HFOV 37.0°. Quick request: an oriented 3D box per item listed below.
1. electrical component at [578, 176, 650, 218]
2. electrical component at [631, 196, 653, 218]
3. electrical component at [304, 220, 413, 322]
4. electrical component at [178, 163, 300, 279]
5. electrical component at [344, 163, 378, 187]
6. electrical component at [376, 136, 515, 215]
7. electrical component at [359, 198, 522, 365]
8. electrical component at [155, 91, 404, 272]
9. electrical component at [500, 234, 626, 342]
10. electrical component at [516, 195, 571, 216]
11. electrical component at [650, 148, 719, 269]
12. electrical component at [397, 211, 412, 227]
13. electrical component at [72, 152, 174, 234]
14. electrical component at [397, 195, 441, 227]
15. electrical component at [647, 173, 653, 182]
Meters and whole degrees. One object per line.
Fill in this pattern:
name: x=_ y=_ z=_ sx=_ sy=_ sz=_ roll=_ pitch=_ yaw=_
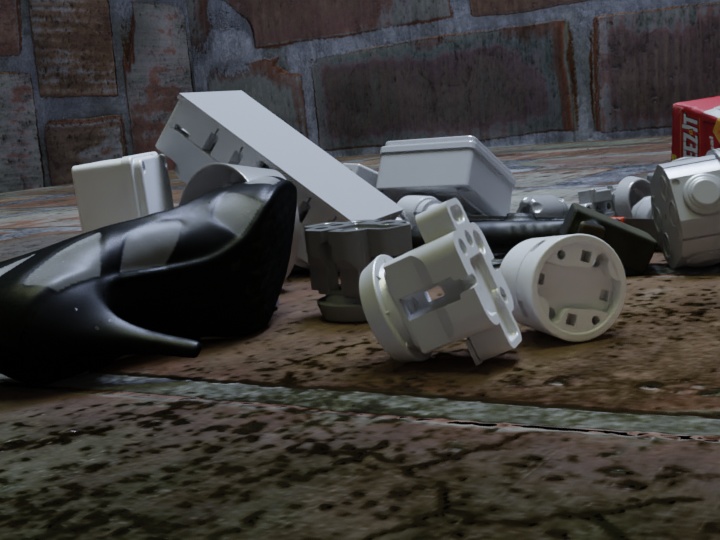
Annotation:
electrical component: x=0.237 y=-0.059 z=0.982 sx=0.066 sy=0.048 sz=0.055 roll=-11 pitch=3 yaw=-35
electrical component: x=0.251 y=-0.042 z=0.888 sx=0.035 sy=0.035 sz=0.061 roll=-7 pitch=11 yaw=-12
electrical component: x=0.000 y=0.000 z=0.676 sx=0.058 sy=0.057 sz=0.078 roll=-13 pitch=11 yaw=-42
electrical component: x=-0.091 y=-0.032 z=0.819 sx=0.064 sy=0.099 sz=0.099 roll=-3 pitch=6 yaw=-32
electrical component: x=0.010 y=-0.069 z=1.140 sx=0.077 sy=0.065 sz=0.047 roll=23 pitch=-2 yaw=-22
electrical component: x=0.089 y=-0.090 z=1.110 sx=0.109 sy=0.056 sz=0.109 roll=0 pitch=-17 yaw=32
electrical component: x=0.037 y=0.012 z=0.533 sx=0.057 sy=0.078 sz=0.058 roll=-25 pitch=0 yaw=22
electrical component: x=-0.069 y=-0.074 z=0.912 sx=0.186 sy=0.060 sz=0.105 roll=37 pitch=21 yaw=12
electrical component: x=0.105 y=0.008 z=0.571 sx=0.055 sy=0.055 sz=0.047 roll=-8 pitch=5 yaw=-18
electrical component: x=0.181 y=-0.055 z=1.020 sx=0.061 sy=0.035 sz=0.035 roll=-7 pitch=8 yaw=-30
electrical component: x=0.235 y=-0.041 z=0.739 sx=0.051 sy=0.080 sz=0.080 roll=-10 pitch=8 yaw=2
electrical component: x=0.025 y=-0.041 z=0.993 sx=0.048 sy=0.048 sz=0.062 roll=-9 pitch=17 yaw=-27
electrical component: x=-0.187 y=-0.038 z=0.877 sx=0.056 sy=0.108 sz=0.108 roll=-8 pitch=8 yaw=2
electrical component: x=0.066 y=-0.052 z=1.049 sx=0.040 sy=0.040 sz=0.078 roll=-10 pitch=10 yaw=-32
electrical component: x=0.311 y=-0.067 z=0.974 sx=0.077 sy=0.047 sz=0.066 roll=-7 pitch=9 yaw=-10
